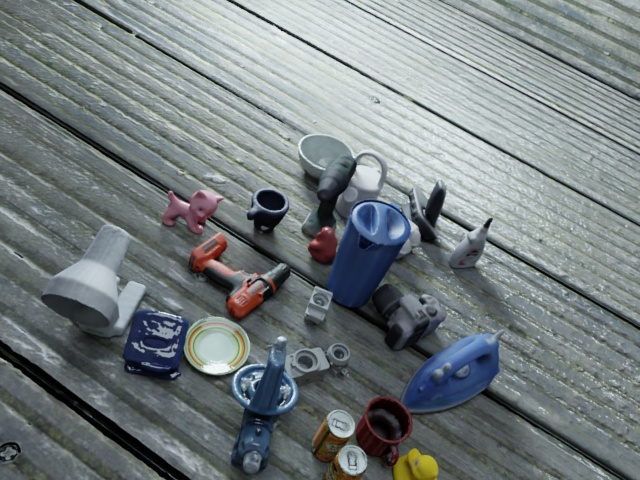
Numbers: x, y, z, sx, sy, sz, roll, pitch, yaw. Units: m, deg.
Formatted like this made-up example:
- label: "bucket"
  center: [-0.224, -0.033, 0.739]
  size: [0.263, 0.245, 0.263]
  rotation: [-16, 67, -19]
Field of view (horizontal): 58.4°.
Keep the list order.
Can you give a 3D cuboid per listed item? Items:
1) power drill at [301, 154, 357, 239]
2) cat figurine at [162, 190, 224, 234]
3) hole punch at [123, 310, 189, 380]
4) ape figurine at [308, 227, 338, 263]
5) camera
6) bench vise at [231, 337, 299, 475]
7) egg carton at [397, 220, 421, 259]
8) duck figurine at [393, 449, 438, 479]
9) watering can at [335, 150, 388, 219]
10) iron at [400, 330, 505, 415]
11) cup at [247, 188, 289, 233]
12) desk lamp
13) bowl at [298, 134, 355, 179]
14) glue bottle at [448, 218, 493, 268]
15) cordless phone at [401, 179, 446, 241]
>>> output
- label: "power drill"
  center: [0.022, -0.101, 1.390]
  size: [0.075, 0.208, 0.230]
  rotation: [24, 44, 3]
- label: "cat figurine"
  center: [-0.290, -0.080, 1.314]
  size: [0.128, 0.117, 0.067]
  rotation: [14, 44, -7]
- label: "hole punch"
  center: [-0.302, 0.195, 1.064]
  size: [0.109, 0.091, 0.101]
  rotation: [12, 45, -10]
- label: "ape figurine"
  center: [0.013, 0.005, 1.367]
  size: [0.078, 0.092, 0.076]
  rotation: [-3, 49, -24]
- label: "camera"
  center: [0.193, 0.154, 1.287]
  size: [0.143, 0.101, 0.136]
  rotation: [-19, 57, -34]
- label: "bench vise"
  center: [-0.084, 0.279, 0.975]
  size: [0.122, 0.219, 0.207]
  rotation: [1, 48, -20]
- label: "egg carton"
  center: [0.184, -0.023, 1.476]
  size: [0.150, 0.069, 0.107]
  rotation: [40, 47, 18]
- label: "duck figurine"
  center: [0.186, 0.427, 1.034]
  size: [0.078, 0.086, 0.104]
  rotation: [-18, 56, -33]
- label: "watering can"
  center: [0.111, -0.143, 1.474]
  size: [0.101, 0.194, 0.173]
  rotation: [17, 44, -5]
- label: "iron"
  center: [0.279, 0.267, 1.183]
  size: [0.259, 0.141, 0.118]
  rotation: [-20, 57, -35]
- label: "cup"
  center: [-0.135, -0.057, 1.368]
  size: [0.091, 0.095, 0.118]
  rotation: [39, 47, 18]
- label: "desk lamp"
  center: [-0.401, 0.087, 1.041]
  size: [0.118, 0.213, 0.203]
  rotation: [18, 44, -3]
- label: "bowl"
  center: [0.012, -0.218, 1.594]
  size: [0.167, 0.074, 0.167]
  rotation: [11, 45, -11]
- label: "glue bottle"
  center: [0.394, 0.005, 1.456]
  size: [0.078, 0.173, 0.037]
  rotation: [-5, 50, -25]
- label: "cordless phone"
  center: [0.290, -0.104, 1.512]
  size: [0.094, 0.185, 0.147]
  rotation: [6, 46, -15]
